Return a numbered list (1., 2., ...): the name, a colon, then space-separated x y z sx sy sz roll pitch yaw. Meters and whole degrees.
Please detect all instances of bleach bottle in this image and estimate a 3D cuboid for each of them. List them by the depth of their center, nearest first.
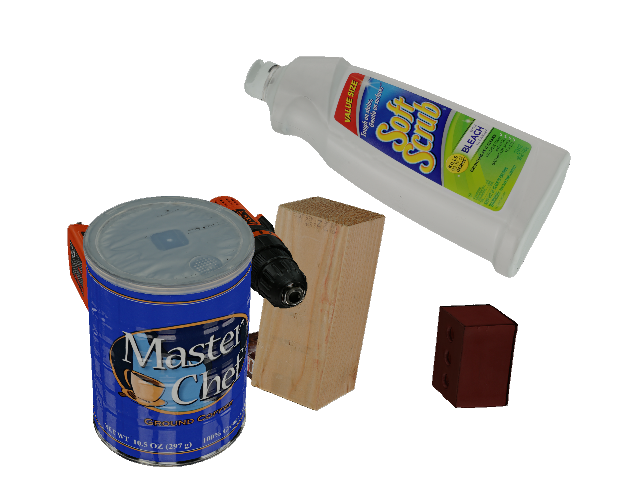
1. bleach bottle: 0.052 -0.071 0.803 0.251 0.102 0.068 26 -25 15

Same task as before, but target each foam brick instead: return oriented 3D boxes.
1. foam brick: 0.133 0.100 0.926 0.051 0.078 0.053 -2 17 -19

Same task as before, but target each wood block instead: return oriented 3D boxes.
1. wood block: -0.004 0.065 1.167 0.090 0.206 0.090 17 17 26

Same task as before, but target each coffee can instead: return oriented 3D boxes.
1. coffee can: -0.096 0.057 0.678 0.103 0.140 0.103 3 32 -2

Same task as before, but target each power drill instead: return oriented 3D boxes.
1. power drill: -0.122 0.021 0.959 0.187 0.057 0.185 -8 26 -24

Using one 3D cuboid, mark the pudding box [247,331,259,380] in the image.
1. pudding box: -0.056 0.151 1.427 0.113 0.039 0.090 -14 23 -30
